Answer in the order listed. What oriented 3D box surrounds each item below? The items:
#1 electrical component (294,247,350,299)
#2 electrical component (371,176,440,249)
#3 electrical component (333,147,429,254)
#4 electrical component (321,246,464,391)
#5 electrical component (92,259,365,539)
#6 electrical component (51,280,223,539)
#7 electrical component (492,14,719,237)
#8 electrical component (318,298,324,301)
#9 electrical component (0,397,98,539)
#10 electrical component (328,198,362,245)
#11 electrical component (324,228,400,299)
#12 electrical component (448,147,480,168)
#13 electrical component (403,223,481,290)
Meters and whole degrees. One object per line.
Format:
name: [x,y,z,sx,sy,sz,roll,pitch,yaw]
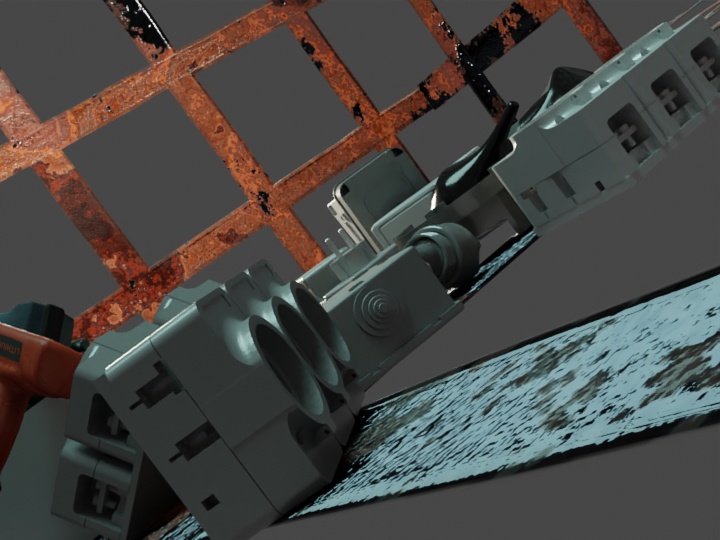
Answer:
electrical component: [-0.022,0.021,0.989,0.061,0.061,0.096,-37,3,-16]
electrical component: [0.058,-0.036,0.967,0.096,0.061,0.061,-35,3,29]
electrical component: [0.035,-0.055,1.039,0.078,0.113,0.057,-36,6,-4]
electrical component: [0.000,0.034,0.631,0.100,0.048,0.100,-37,3,-21]
electrical component: [-0.048,0.052,0.496,0.062,0.089,0.150,-36,3,9]
electrical component: [-0.129,0.084,0.713,0.186,0.060,0.105,-42,-31,-67]
electrical component: [0.163,-0.096,0.682,0.150,0.061,0.089,-38,3,-35]
electrical component: [-0.049,0.057,0.904,0.043,0.043,0.081,-35,3,30]
electrical component: [-0.231,0.156,0.823,0.186,0.105,0.060,-36,3,0]
electrical component: [0.029,-0.055,1.161,0.056,0.108,0.109,-40,4,-19]
electrical component: [0.000,0.000,0.912,0.047,0.076,0.066,-33,4,47]
electrical component: [0.124,-0.092,1.114,0.108,0.060,0.108,-36,3,2]
electrical component: [0.048,-0.007,0.692,0.043,0.043,0.062,-34,-14,33]
